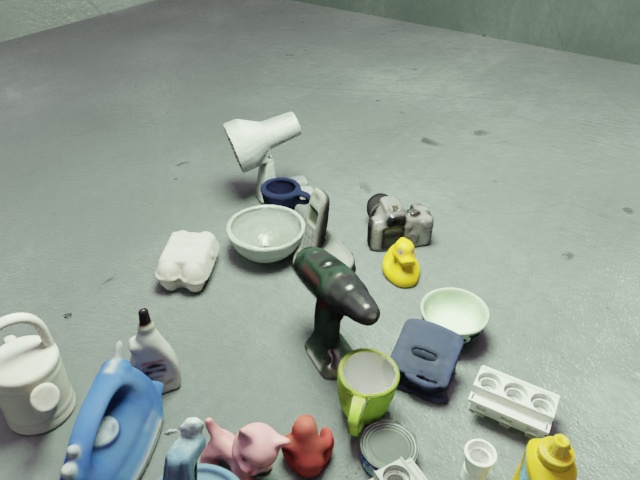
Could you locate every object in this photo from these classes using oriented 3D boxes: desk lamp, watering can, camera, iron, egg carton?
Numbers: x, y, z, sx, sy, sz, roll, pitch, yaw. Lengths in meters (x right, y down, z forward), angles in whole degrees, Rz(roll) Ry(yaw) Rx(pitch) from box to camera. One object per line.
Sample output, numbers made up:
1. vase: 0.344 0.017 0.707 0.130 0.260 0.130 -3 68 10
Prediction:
1. desk lamp: -0.121 -0.196 1.362 0.203 0.214 0.117 -11 38 -17
2. watering can: -0.425 0.190 0.837 0.172 0.194 0.101 17 39 21
3. camera: 0.166 -0.056 1.277 0.143 0.101 0.136 -6 37 -10
4. iron: -0.300 0.269 0.778 0.118 0.141 0.258 3 36 2
5. egg carton: -0.264 0.040 1.154 0.107 0.069 0.150 3 36 2

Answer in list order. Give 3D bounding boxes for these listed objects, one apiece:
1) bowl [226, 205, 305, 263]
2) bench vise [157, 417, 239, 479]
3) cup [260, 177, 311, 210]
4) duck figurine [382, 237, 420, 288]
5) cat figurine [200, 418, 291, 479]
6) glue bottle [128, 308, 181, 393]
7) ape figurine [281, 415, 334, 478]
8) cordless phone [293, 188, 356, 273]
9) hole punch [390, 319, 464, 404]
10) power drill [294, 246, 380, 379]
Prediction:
1. bowl: -0.113 -0.002 1.214 0.167 0.075 0.167 1 36 -1
2. bench vise: -0.146 0.321 0.646 0.121 0.220 0.207 -1 36 -3
3. cup: -0.076 -0.081 1.306 0.117 0.095 0.092 13 38 15
4. duck figurine: 0.168 0.034 1.167 0.077 0.086 0.104 -4 37 -8
5. cat figurine: -0.106 0.283 0.787 0.127 0.118 0.067 18 39 22
6. glue bottle: -0.262 0.171 0.886 0.078 0.173 0.037 -14 39 -20
7. ape figurine: -0.019 0.284 0.811 0.077 0.092 0.076 4 36 3
8. cordless phone: 0.010 0.004 1.117 0.094 0.185 0.147 -20 41 -26
9. hole punch: 0.174 0.197 0.939 0.108 0.091 0.101 17 39 20
10. power drill: 0.025 0.122 0.936 0.076 0.208 0.228 -16 40 -22
